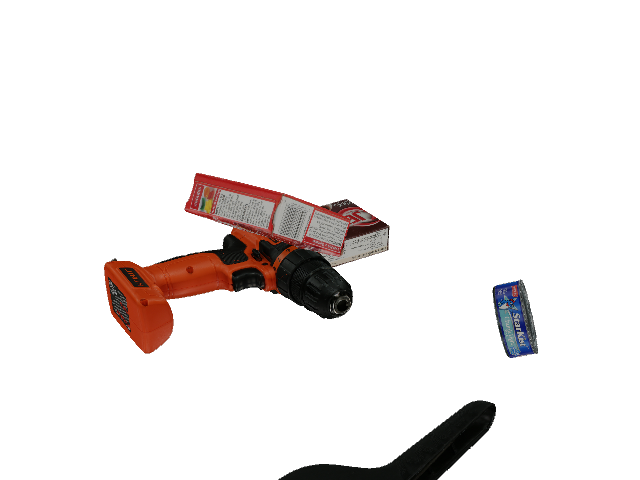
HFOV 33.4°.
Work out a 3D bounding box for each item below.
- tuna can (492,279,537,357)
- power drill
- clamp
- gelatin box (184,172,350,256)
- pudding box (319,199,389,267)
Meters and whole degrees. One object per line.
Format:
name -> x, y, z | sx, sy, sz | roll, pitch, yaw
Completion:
tuna can -> 0.221, 0.089, 1.211 | 0.034, 0.086, 0.086 | -13, -3, 14
power drill -> -0.085, 0.042, 0.956 | 0.187, 0.057, 0.185 | -15, 26, -26
clamp -> 0.038, 0.161, 0.648 | 0.210, 0.036, 0.164 | -5, 29, -3
gelatin box -> -0.033, -0.016, 0.707 | 0.073, 0.030, 0.089 | 16, -2, 33
pudding box -> 0.011, -0.006, 1.254 | 0.113, 0.039, 0.090 | -18, 31, -27
